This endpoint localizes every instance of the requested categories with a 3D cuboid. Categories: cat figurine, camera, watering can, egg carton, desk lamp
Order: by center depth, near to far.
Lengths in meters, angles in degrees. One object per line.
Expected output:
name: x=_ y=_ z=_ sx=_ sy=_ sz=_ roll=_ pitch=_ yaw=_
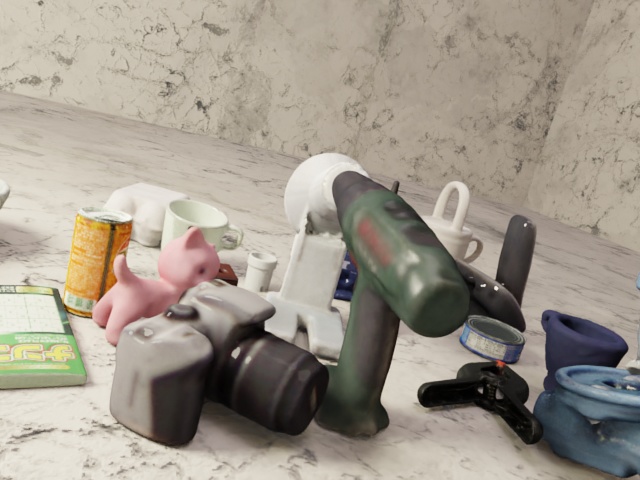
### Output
camera: x=-0.069 y=0.099 z=0.462 sx=0.136 sy=0.101 sz=0.143 roll=20 pitch=14 yaw=22
cat figurine: x=-0.154 y=0.038 z=0.581 sx=0.128 sy=0.118 sz=0.067 roll=1 pitch=19 yaw=-46
desk lamp: x=0.006 y=0.002 z=0.696 sx=0.118 sy=0.213 sz=0.203 roll=13 pitch=13 yaw=-7
egg carton: x=-0.264 y=-0.041 z=0.890 sx=0.107 sy=0.069 sz=0.150 roll=15 pitch=13 yaw=0
watering can: x=0.215 y=-0.012 z=1.027 sx=0.173 sy=0.194 sz=0.100 roll=5 pitch=16 yaw=-35

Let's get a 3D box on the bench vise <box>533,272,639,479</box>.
bench vise: x=0.313 y=0.130 z=0.499 sx=0.206 sy=0.220 sz=0.122 roll=23 pitch=15 yaw=30

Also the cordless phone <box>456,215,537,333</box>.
cordless phone: x=0.269 y=0.043 z=0.881 sx=0.094 sy=0.185 sz=0.147 roll=9 pitch=15 yaw=-25

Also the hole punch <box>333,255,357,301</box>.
hole punch: x=0.053 y=0.038 z=0.869 sx=0.109 sy=0.091 sz=0.101 roll=11 pitch=14 yaw=-16

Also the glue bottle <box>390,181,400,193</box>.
glue bottle: x=0.107 y=-0.018 z=0.980 sx=0.037 sy=0.173 sz=0.078 roll=22 pitch=15 yaw=26

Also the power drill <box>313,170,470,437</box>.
power drill: x=0.041 y=0.056 z=0.526 sx=0.076 sy=0.208 sz=0.229 roll=9 pitch=15 yaw=-25

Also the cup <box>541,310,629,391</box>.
cup: x=0.302 y=0.144 z=0.700 sx=0.092 sy=0.095 sz=0.117 roll=9 pitch=15 yaw=-24

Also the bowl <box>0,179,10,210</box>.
bowl: x=-0.456 y=-0.040 z=0.663 sx=0.167 sy=0.075 sz=0.167 roll=14 pitch=13 yaw=-3

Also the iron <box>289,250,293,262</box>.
iron: x=0.032 y=-0.032 z=1.023 sx=0.118 sy=0.141 sz=0.259 roll=21 pitch=14 yaw=22
